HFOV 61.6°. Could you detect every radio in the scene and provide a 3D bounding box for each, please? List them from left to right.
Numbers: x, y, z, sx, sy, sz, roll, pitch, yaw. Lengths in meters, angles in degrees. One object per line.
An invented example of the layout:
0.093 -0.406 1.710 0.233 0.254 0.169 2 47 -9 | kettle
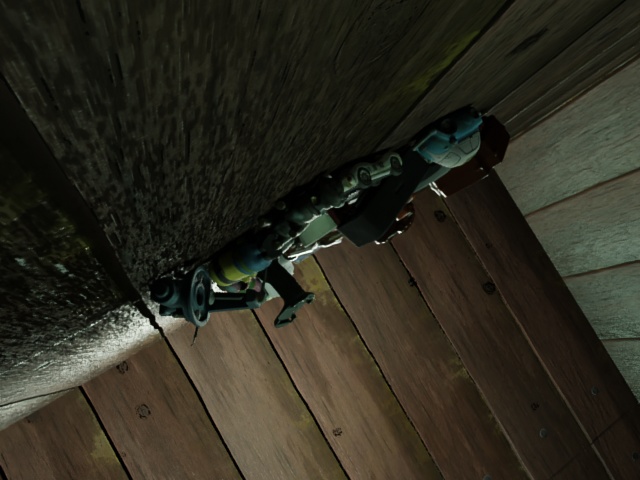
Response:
0.138 -0.093 1.187 0.229 0.073 0.131 -52 -170 -26 | radio

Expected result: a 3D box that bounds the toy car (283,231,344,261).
-0.003 -0.004 1.294 0.202 0.053 0.089 -19 155 -29 | toy car

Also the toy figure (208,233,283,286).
-0.163 0.041 1.130 0.089 0.082 0.180 2 161 -45 | toy figure

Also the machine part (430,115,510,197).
0.373 -0.217 1.380 0.201 0.087 0.201 -28 -159 45 | machine part

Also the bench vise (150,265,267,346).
-0.219 0.121 1.074 0.241 0.129 0.223 -2 154 9 | bench vise

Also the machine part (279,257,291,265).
-0.078 0.011 1.428 0.243 0.079 0.079 -30 176 9 | machine part

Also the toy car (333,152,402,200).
0.091 -0.128 1.051 0.073 0.056 0.202 -25 180 43 | toy car

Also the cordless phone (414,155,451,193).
0.269 -0.203 1.333 0.146 0.088 0.184 -33 -172 34 | cordless phone

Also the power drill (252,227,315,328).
-0.118 0.093 1.211 0.232 0.207 0.086 -44 154 22 | power drill

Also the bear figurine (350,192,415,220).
0.126 -0.085 1.369 0.196 0.132 0.120 -40 -167 34 | bear figurine

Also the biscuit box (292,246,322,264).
-0.009 -0.018 1.491 0.203 0.059 0.062 -36 151 7 | biscuit box

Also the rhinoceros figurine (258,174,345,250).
-0.030 -0.051 0.985 0.112 0.073 0.190 -25 174 -44 | rhinoceros figurine

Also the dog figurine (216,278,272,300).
-0.201 0.116 1.526 0.191 0.108 0.219 -4 164 -15 | dog figurine

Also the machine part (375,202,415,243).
0.162 -0.078 1.443 0.179 0.179 0.056 -32 173 20 | machine part

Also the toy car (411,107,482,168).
0.283 -0.208 1.143 0.162 0.103 0.109 -27 176 -26 | toy car
